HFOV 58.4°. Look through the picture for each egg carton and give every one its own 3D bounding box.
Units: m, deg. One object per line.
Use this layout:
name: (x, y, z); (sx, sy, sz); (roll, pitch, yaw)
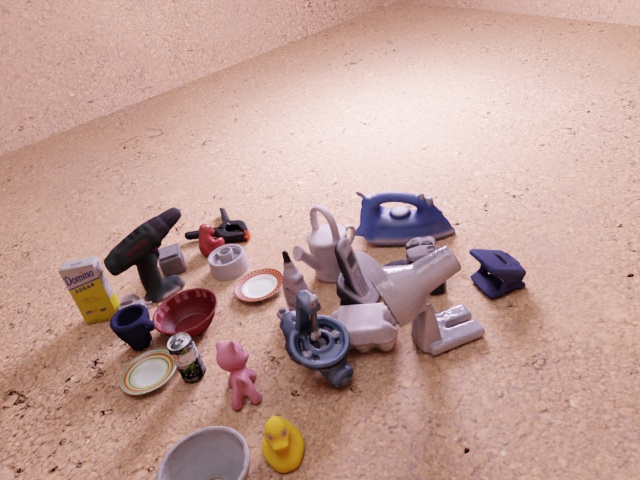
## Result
egg carton: (0.091, 0.189, 1.219); (0.150, 0.069, 0.107); (-6, 34, 12)

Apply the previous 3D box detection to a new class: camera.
camera: (0.216, 0.057, 1.338); (0.136, 0.101, 0.143); (-12, 34, 4)

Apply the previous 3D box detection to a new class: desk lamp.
desk lamp: (0.210, 0.121, 1.144); (0.203, 0.214, 0.117); (-20, 34, -8)

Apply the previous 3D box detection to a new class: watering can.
watering can: (0.014, 0.006, 1.403); (0.100, 0.194, 0.173); (10, 41, 32)

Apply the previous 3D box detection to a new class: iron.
iron: (0.216, -0.072, 1.489); (0.257, 0.142, 0.119); (-2, 36, 18)

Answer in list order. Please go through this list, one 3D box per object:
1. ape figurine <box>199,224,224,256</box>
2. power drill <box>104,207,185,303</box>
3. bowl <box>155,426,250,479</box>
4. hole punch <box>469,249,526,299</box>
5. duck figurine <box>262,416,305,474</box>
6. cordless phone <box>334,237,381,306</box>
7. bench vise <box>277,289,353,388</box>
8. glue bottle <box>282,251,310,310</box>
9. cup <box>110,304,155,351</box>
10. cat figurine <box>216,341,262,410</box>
ape figurine: (-0.317, -0.006, 1.635); (0.076, 0.092, 0.077); (-31, 37, -23)
power drill: (-0.433, 0.048, 1.493); (0.230, 0.209, 0.075); (-34, 38, -27)
bowl: (-0.193, 0.413, 0.992); (0.167, 0.075, 0.167); (-10, 34, 7)
hole punch: (0.395, 0.060, 1.276); (0.101, 0.091, 0.108); (-20, 34, -9)
duck figurine: (-0.073, 0.351, 1.028); (0.077, 0.086, 0.104); (-17, 34, -4)
cordless phone: (0.085, 0.056, 1.311); (0.094, 0.185, 0.148); (1, 37, 22)
bench vise: (-0.034, 0.179, 1.144); (0.206, 0.220, 0.122); (13, 42, 34)
glue bottle: (-0.060, 0.096, 1.317); (0.077, 0.173, 0.037); (21, 47, 41)
cup: (-0.424, 0.215, 1.349); (0.117, 0.095, 0.092); (6, 39, 27)
cat figurine: (-0.172, 0.261, 1.168); (0.067, 0.118, 0.127); (-20, 34, -8)
